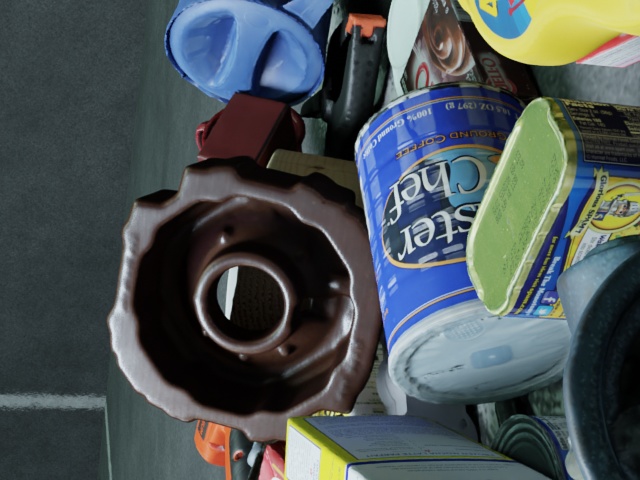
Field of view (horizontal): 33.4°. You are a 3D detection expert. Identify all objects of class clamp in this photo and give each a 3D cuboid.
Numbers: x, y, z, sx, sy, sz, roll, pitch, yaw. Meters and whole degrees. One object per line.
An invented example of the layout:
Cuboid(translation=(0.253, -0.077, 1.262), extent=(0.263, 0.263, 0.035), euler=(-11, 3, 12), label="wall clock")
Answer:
Cuboid(translation=(0.019, -0.104, 0.911), extent=(0.210, 0.036, 0.164), euler=(113, 154, -59), label="clamp")

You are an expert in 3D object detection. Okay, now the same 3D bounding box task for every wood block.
Cuboid(translation=(-0.005, 0.000, 0.776), extent=(0.206, 0.091, 0.090), euler=(-79, -1, -75), label="wood block")

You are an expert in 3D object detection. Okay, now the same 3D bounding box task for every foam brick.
Cuboid(translation=(-0.059, -0.075, 0.888), extent=(0.053, 0.051, 0.078), euler=(79, -149, -53), label="foam brick")

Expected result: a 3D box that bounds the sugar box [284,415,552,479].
Cuboid(translation=(0.048, 0.125, 0.534), extent=(0.176, 0.093, 0.048), euler=(-165, 78, -74), label="sugar box")

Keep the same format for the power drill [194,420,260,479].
Cuboid(translation=(-0.063, 0.219, 0.862), extent=(0.188, 0.057, 0.185), euler=(-105, 27, -44), label="power drill")

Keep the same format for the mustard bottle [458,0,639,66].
Cuboid(translation=(0.107, -0.125, 0.453), extent=(0.192, 0.058, 0.096), euler=(-173, 87, -72), label="mustard bottle")

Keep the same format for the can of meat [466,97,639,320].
Cuboid(translation=(0.119, -0.010, 0.455), extent=(0.057, 0.083, 0.102), euler=(-104, 24, -47), label="can of meat")

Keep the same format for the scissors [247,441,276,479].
Cuboid(translation=(-0.033, 0.126, 0.729), extent=(0.201, 0.016, 0.096), euler=(-60, -13, -80), label="scissors")

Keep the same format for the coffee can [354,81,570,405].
Cuboid(translation=(0.077, 0.002, 0.565), extent=(0.103, 0.102, 0.140), euler=(114, 154, -52), label="coffee can")

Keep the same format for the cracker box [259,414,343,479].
Cuboid(translation=(0.018, 0.246, 0.671), extent=(0.164, 0.071, 0.214), euler=(40, 132, 37), label="cracker box")

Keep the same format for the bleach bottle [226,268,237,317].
Cuboid(translation=(-0.052, 0.059, 1.023), extent=(0.068, 0.102, 0.251), euler=(-31, 47, 26), label="bleach bottle")

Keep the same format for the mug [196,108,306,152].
Cuboid(translation=(-0.066, -0.072, 0.979), extent=(0.093, 0.117, 0.081), euler=(-51, -29, -33), label="mug")

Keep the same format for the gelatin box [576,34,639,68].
Cuboid(translation=(0.147, -0.123, 0.475), extent=(0.089, 0.030, 0.073), euler=(166, 106, -74), label="gelatin box")

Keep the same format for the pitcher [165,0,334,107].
Cuboid(translation=(-0.036, -0.245, 0.923), extent=(0.145, 0.149, 0.242), euler=(83, -165, -57), label="pitcher")

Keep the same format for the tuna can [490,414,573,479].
Cuboid(translation=(0.115, 0.131, 0.533), extent=(0.086, 0.033, 0.086), euler=(-177, 90, -74), label="tuna can")

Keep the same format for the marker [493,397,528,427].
Cuboid(translation=(0.101, 0.068, 0.623), extent=(0.020, 0.020, 0.121), euler=(109, 158, -44), label="marker")

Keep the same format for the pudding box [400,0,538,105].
Cuboid(translation=(0.088, -0.093, 0.660), extent=(0.090, 0.039, 0.113), euler=(110, 157, -46), label="pudding box")
